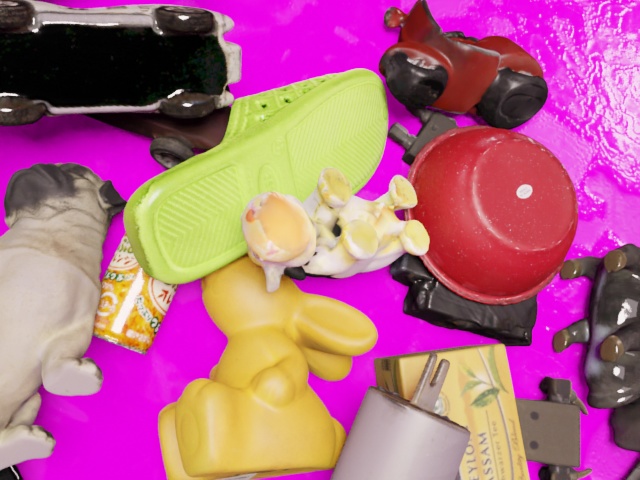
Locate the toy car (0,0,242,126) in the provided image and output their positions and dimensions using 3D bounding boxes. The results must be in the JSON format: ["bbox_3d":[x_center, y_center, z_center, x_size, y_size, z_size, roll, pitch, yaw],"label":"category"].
[{"bbox_3d":[-0.151,-0.122,0.366,0.202,0.056,0.073,-9,119,-24],"label":"toy car"}]

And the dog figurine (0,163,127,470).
[{"bbox_3d":[-0.216,0.045,0.378,0.172,0.191,0.121,-34,123,11],"label":"dog figurine"}]

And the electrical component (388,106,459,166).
[{"bbox_3d":[0.113,-0.093,0.524,0.094,0.021,0.063,37,71,-4],"label":"electrical component"}]

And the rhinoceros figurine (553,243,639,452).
[{"bbox_3d":[0.285,0.097,0.503,0.112,0.073,0.190,12,73,-22],"label":"rhinoceros figurine"}]

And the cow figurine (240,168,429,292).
[{"bbox_3d":[-0.002,-0.003,0.399,0.167,0.098,0.068,-2,69,-44],"label":"cow figurine"}]

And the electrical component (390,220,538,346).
[{"bbox_3d":[0.132,0.025,0.485,0.134,0.058,0.115,18,72,-10],"label":"electrical component"}]

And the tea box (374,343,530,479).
[{"bbox_3d":[0.109,0.175,0.440,0.098,0.068,0.169,-6,80,-15],"label":"tea box"}]

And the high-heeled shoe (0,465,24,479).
[{"bbox_3d":[-0.155,0.223,0.362,0.249,0.086,0.145,16,62,-9],"label":"high-heeled shoe"}]

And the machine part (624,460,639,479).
[{"bbox_3d":[0.324,0.266,0.488,0.084,0.039,0.139,-34,86,-23],"label":"machine part"}]

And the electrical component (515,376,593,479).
[{"bbox_3d":[0.202,0.173,0.478,0.078,0.045,0.102,-4,74,15],"label":"electrical component"}]

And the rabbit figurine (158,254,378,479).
[{"bbox_3d":[-0.040,0.085,0.404,0.162,0.121,0.173,-3,60,-17],"label":"rabbit figurine"}]

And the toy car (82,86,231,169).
[{"bbox_3d":[-0.169,-0.120,0.446,0.202,0.053,0.089,20,63,-5],"label":"toy car"}]

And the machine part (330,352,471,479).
[{"bbox_3d":[0.034,0.189,0.355,0.079,0.079,0.243,26,80,-7],"label":"machine part"}]

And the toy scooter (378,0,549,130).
[{"bbox_3d":[0.126,-0.175,0.517,0.184,0.075,0.135,1,49,-27],"label":"toy scooter"}]
